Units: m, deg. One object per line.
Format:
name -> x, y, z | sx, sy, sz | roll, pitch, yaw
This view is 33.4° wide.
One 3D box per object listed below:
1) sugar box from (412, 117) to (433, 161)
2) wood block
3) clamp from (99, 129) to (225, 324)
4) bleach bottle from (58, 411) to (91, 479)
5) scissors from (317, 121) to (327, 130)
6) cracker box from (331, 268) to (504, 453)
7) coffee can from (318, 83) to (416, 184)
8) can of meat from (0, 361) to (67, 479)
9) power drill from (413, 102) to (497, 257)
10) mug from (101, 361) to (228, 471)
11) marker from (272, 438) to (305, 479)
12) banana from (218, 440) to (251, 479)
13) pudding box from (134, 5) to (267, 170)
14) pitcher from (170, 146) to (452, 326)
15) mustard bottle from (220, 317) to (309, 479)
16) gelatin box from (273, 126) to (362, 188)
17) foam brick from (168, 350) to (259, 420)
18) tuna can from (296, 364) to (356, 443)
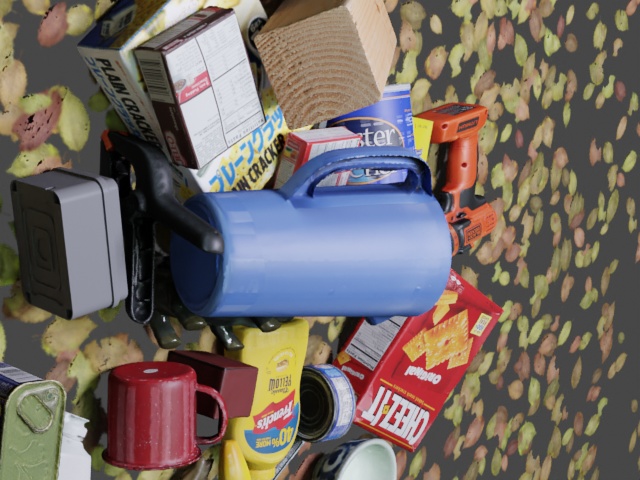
sugar box -> 0.077, -0.058, 1.239 | 0.093, 0.048, 0.176 | 0, 99, -51
wood block -> 0.012, -0.186, 1.000 | 0.206, 0.090, 0.091 | -71, 142, -65
clamp -> -0.153, -0.017, 0.917 | 0.120, 0.171, 0.039 | -46, 148, 21
bleach bottle -> -0.265, 0.265, 0.907 | 0.102, 0.068, 0.251 | 36, 70, -49
scissors -> -0.027, -0.046, 1.093 | 0.096, 0.016, 0.202 | -32, 143, -29
cracker box -> 0.111, 0.134, 1.279 | 0.164, 0.072, 0.213 | 35, 86, -49
coffee can -> 0.052, -0.092, 1.135 | 0.102, 0.103, 0.140 | -15, 102, -47
can of meat -> -0.257, 0.153, 0.865 | 0.057, 0.084, 0.102 | -1, 101, -50
power drill -> 0.154, -0.067, 1.322 | 0.184, 0.057, 0.188 | -26, 121, -44
mug -> -0.143, 0.160, 0.986 | 0.093, 0.117, 0.081 | -48, 140, -81
marker -> -0.052, 0.257, 1.193 | 0.121, 0.020, 0.020 | -50, 134, -29
banana -> -0.084, 0.296, 1.112 | 0.037, 0.070, 0.198 | -14, 129, -13
pudding box -> -0.098, -0.129, 0.906 | 0.089, 0.039, 0.113 | -40, 131, -35
pitcher -> -0.006, 0.001, 0.976 | 0.242, 0.145, 0.149 | -1, 76, -34
mustard bottle -> -0.062, 0.177, 1.127 | 0.096, 0.058, 0.192 | -5, 105, -48
gelatin box -> -0.004, -0.072, 1.051 | 0.089, 0.030, 0.073 | -15, 129, -50
foam brick -> -0.108, 0.141, 1.047 | 0.052, 0.078, 0.051 | 9, 92, -51
tuna can -> -0.004, 0.180, 1.177 | 0.033, 0.086, 0.086 | 2, 99, -49
